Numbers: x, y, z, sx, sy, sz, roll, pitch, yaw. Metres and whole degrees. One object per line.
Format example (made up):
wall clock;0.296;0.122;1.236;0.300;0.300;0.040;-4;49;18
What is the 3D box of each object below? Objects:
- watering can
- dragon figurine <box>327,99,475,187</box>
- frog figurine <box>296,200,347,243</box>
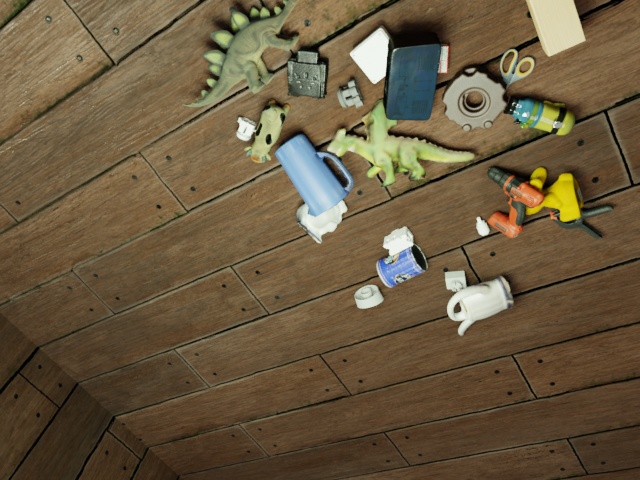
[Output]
watering can;0.550;0.228;1.770;0.224;0.106;0.341;-21;146;7
dragon figurine;0.226;-0.297;1.509;0.409;0.124;0.239;-14;111;10
frog figurine;0.005;-0.086;1.706;0.137;0.123;0.160;43;85;-8
